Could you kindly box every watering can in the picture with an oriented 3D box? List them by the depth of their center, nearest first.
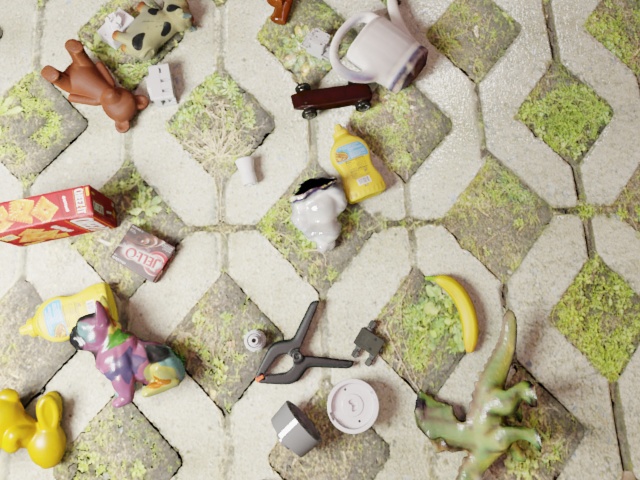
[{"bbox_3d":[0.173,-0.499,1.280,0.225,0.102,0.353,36,68,3],"label":"watering can"}]

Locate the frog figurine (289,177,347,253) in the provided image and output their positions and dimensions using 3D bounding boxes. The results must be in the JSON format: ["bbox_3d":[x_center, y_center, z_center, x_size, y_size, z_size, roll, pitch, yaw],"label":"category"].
[{"bbox_3d":[0.004,-0.059,1.180,0.138,0.124,0.156,-31,118,-18],"label":"frog figurine"}]

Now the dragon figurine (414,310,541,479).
[{"bbox_3d":[0.323,0.363,1.097,0.243,0.121,0.415,-4,76,3],"label":"dragon figurine"}]
